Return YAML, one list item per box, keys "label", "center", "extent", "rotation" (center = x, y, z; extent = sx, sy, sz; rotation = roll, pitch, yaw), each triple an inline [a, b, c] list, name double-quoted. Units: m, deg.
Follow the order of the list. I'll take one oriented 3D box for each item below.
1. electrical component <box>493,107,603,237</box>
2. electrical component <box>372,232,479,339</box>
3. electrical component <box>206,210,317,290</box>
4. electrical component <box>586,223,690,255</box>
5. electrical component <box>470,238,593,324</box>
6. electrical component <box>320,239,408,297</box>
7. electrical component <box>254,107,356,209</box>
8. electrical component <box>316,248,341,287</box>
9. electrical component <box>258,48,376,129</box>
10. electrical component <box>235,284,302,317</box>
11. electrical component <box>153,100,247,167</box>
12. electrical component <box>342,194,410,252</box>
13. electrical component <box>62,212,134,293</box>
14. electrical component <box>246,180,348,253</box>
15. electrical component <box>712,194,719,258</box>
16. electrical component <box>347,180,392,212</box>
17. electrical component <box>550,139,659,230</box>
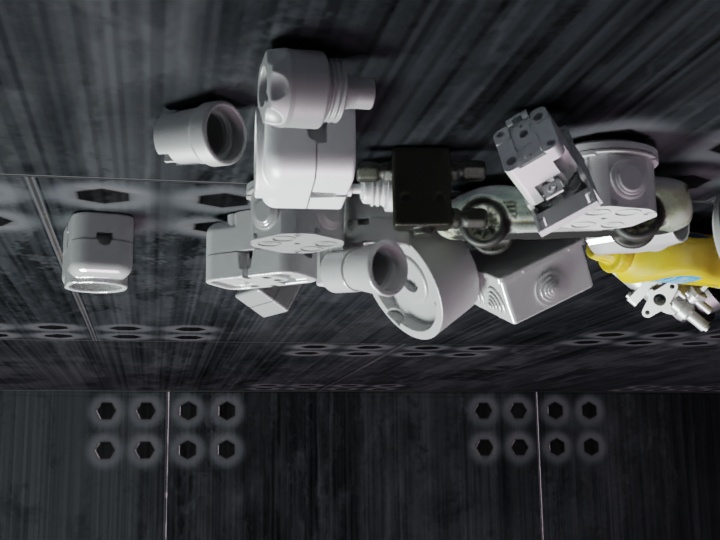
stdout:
- label: "electrical component"
  center: [0.119, -0.066, 0.691]
  extent: [0.042, 0.081, 0.064]
  rotation: [-30, 130, 19]
- label: "electrical component"
  center: [0.058, 0.000, 0.945]
  extent: [0.060, 0.108, 0.108]
  rotation: [-29, -177, -28]
- label: "electrical component"
  center: [-0.088, -0.018, 0.955]
  extent: [0.095, 0.059, 0.054]
  rotation: [-6, 168, 26]
- label: "electrical component"
  center: [0.246, -0.037, 0.925]
  extent: [0.077, 0.043, 0.079]
  rotation: [-10, 166, 39]
- label: "electrical component"
  center: [0.146, 0.002, 0.954]
  extent: [0.100, 0.048, 0.100]
  rotation: [-25, -161, -14]
- label: "electrical component"
  center: [0.000, 0.000, 0.850]
  extent: [0.044, 0.044, 0.065]
  rotation: [10, 171, -43]
- label: "electrical component"
  center: [-0.037, -0.074, 0.688]
  extent: [0.059, 0.053, 0.095]
  rotation: [1, 169, -7]
- label: "electrical component"
  center: [0.012, -0.009, 1.039]
  extent: [0.076, 0.047, 0.083]
  rotation: [9, 166, -40]
- label: "electrical component"
  center: [-0.023, -0.099, 0.590]
  extent: [0.062, 0.043, 0.043]
  rotation: [1, 169, -17]
- label: "electrical component"
  center: [-0.096, -0.004, 1.036]
  extent: [0.077, 0.065, 0.047]
  rotation: [38, 152, -23]
- label: "electrical component"
  center: [-0.101, -0.084, 0.674]
  extent: [0.046, 0.040, 0.040]
  rotation: [-1, 171, 35]
- label: "electrical component"
  center: [0.013, -0.040, 0.878]
  extent: [0.055, 0.047, 0.055]
  rotation: [0, 169, 0]
- label: "electrical component"
  center: [-0.239, -0.013, 0.976]
  extent: [0.054, 0.059, 0.095]
  rotation: [4, 168, -21]
- label: "electrical component"
  center: [-0.049, -0.045, 0.844]
  extent: [0.080, 0.051, 0.080]
  rotation: [-1, 169, 0]
- label: "electrical component"
  center: [0.325, -0.029, 0.881]
  extent: [0.051, 0.080, 0.080]
  rotation: [-15, 163, 36]
- label: "electrical component"
  center: [0.030, -0.060, 0.800]
  extent: [0.078, 0.040, 0.040]
  rotation: [1, 169, -6]
- label: "electrical component"
  center: [0.174, -0.061, 0.774]
  extent: [0.080, 0.051, 0.080]
  rotation: [-1, 169, 0]
